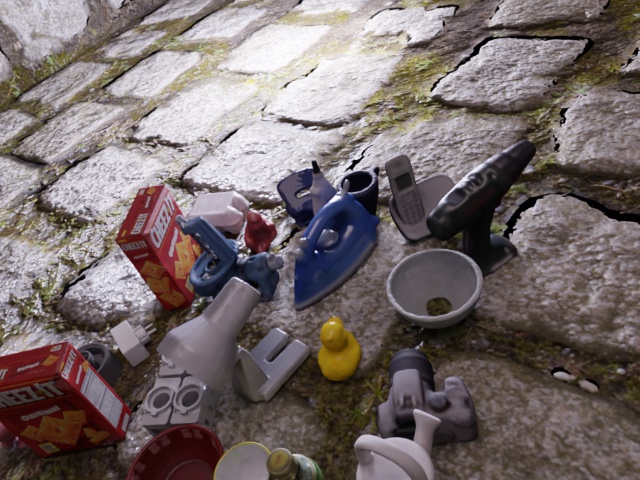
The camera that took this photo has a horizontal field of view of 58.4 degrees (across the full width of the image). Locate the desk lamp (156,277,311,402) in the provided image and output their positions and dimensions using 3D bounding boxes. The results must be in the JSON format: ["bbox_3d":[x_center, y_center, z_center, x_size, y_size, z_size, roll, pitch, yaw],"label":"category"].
[{"bbox_3d":[-0.141,0.176,0.950,0.117,0.214,0.203,22,55,38],"label":"desk lamp"}]

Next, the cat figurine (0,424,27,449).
[{"bbox_3d":[-0.568,0.321,1.035,0.067,0.118,0.128,-5,43,17],"label":"cat figurine"}]

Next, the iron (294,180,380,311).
[{"bbox_3d":[0.010,0.004,1.134,0.118,0.142,0.259,15,52,34],"label":"iron"}]

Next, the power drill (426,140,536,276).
[{"bbox_3d":[0.296,-0.045,1.022,0.230,0.209,0.075,-32,42,-14],"label":"power drill"}]

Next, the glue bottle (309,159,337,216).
[{"bbox_3d":[0.008,-0.100,1.226,0.037,0.173,0.078,17,52,35],"label":"glue bottle"}]

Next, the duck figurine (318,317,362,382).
[{"bbox_3d":[0.026,0.180,0.976,0.077,0.086,0.104,-8,42,14],"label":"duck figurine"}]

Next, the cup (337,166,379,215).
[{"bbox_3d":[0.098,-0.099,1.249,0.091,0.095,0.118,20,54,37],"label":"cup"}]

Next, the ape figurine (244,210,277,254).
[{"bbox_3d":[-0.137,-0.025,1.265,0.078,0.092,0.076,-22,40,-2],"label":"ape figurine"}]

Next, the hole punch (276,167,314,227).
[{"bbox_3d":[-0.030,-0.101,1.306,0.109,0.091,0.100,-29,41,-11],"label":"hole punch"}]

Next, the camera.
[{"bbox_3d":[0.154,0.227,0.861,0.143,0.101,0.137,-10,41,12],"label":"camera"}]

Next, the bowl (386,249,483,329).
[{"bbox_3d":[0.204,0.097,1.005,0.167,0.075,0.167,-11,41,10],"label":"bowl"}]

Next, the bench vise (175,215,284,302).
[{"bbox_3d":[-0.181,0.023,1.130,0.207,0.220,0.121,-16,41,5],"label":"bench vise"}]

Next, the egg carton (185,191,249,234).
[{"bbox_3d":[-0.245,-0.062,1.366,0.150,0.069,0.107,-4,43,18],"label":"egg carton"}]

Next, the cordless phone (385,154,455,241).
[{"bbox_3d":[0.203,-0.102,1.140,0.148,0.185,0.094,-28,41,-9],"label":"cordless phone"}]

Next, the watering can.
[{"bbox_3d":[0.099,0.299,0.731,0.100,0.194,0.173,-2,44,20],"label":"watering can"}]
